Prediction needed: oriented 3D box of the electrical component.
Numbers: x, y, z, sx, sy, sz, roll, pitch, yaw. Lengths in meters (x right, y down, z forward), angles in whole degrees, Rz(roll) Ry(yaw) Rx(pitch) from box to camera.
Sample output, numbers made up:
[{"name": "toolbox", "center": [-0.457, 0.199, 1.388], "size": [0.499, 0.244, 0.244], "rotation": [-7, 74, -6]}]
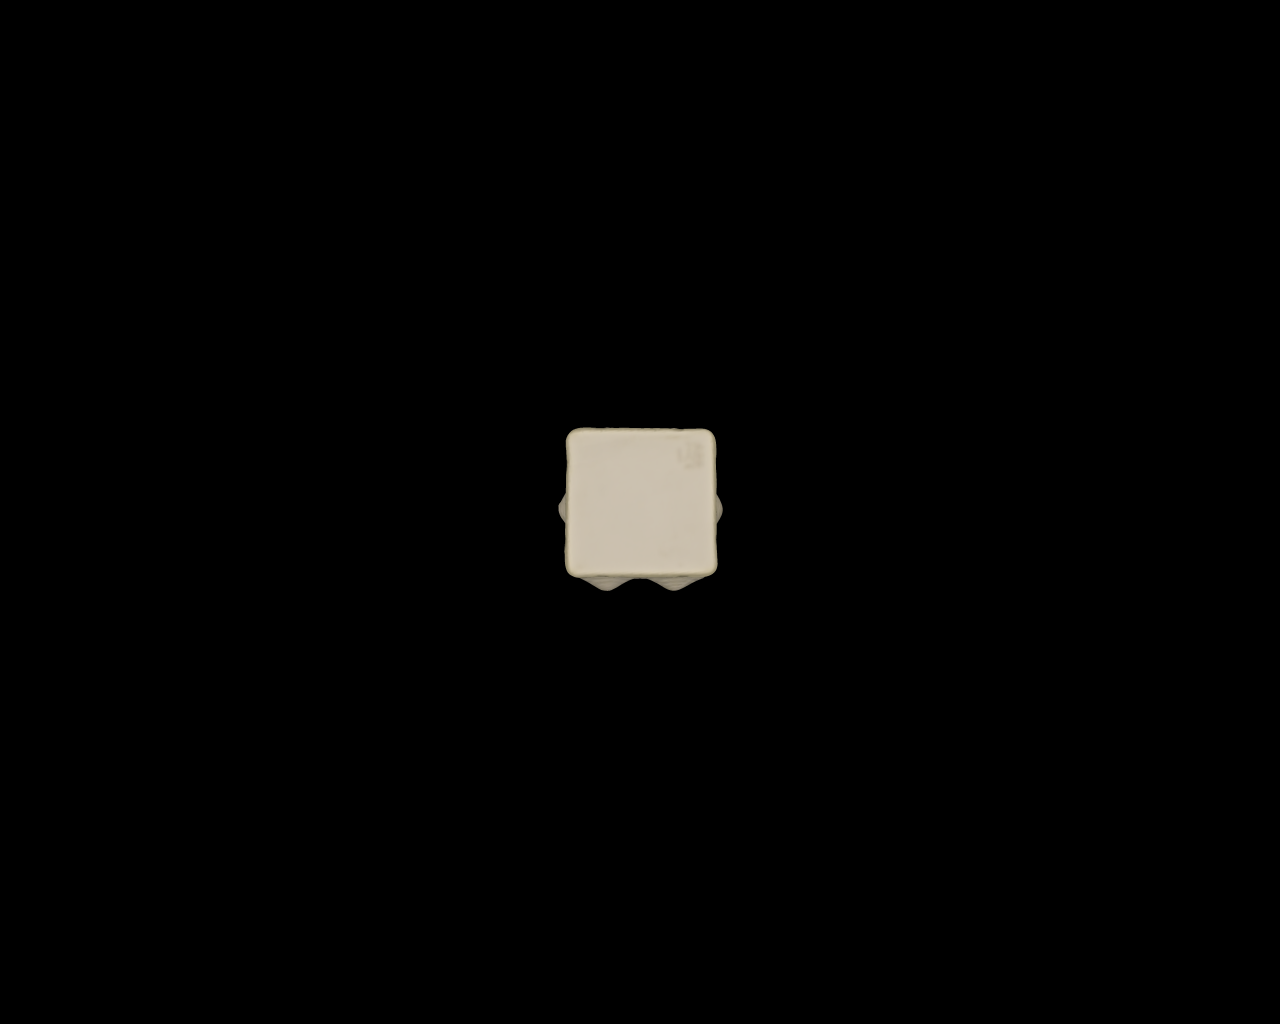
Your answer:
[{"name": "electrical component", "center": [0.001, -0.003, 0.650], "size": [0.100, 0.099, 0.048], "rotation": [0, -9, 0]}]
